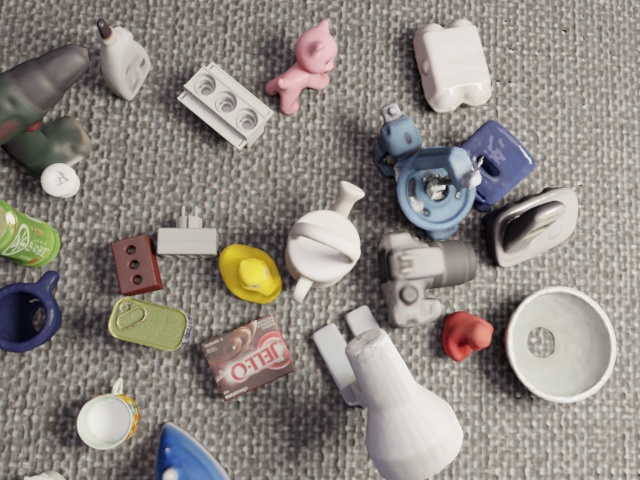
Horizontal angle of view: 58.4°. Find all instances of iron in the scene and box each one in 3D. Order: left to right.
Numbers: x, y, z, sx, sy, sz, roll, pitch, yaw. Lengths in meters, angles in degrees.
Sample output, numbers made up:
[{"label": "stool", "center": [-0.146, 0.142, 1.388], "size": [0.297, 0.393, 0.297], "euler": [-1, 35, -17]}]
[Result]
[{"label": "iron", "center": [-0.164, 0.368, 0.742], "size": [0.119, 0.141, 0.258], "euler": [-24, 84, -8]}]

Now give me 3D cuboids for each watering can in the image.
[{"label": "watering can", "center": [0.005, 0.002, 0.790], "size": [0.101, 0.194, 0.173], "euler": [5, 81, -4]}]

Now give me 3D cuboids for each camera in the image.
[{"label": "camera", "center": [0.163, 0.053, 0.844], "size": [0.137, 0.100, 0.143], "euler": [-6, 82, -6]}]

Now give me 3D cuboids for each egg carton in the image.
[{"label": "egg carton", "center": [0.209, -0.279, 0.917], "size": [0.107, 0.069, 0.150], "euler": [-12, 82, -7]}]

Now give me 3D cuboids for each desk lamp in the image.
[{"label": "desk lamp", "center": [0.079, 0.194, 0.757], "size": [0.118, 0.213, 0.203], "euler": [-29, 85, -9]}]

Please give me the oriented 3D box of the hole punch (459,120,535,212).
[{"label": "hole punch", "center": [0.259, -0.112, 0.884], "size": [0.101, 0.091, 0.108], "euler": [-44, 87, -10]}]

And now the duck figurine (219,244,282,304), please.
[{"label": "duck figurine", "center": [-0.101, 0.046, 0.827], "size": [0.104, 0.086, 0.077], "euler": [41, 80, 2]}]

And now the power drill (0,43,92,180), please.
[{"label": "power drill", "center": [-0.388, -0.158, 0.770], "size": [0.230, 0.208, 0.075], "euler": [-34, 85, -9]}]

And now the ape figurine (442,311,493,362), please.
[{"label": "ape figurine", "center": [0.221, 0.140, 0.841], "size": [0.078, 0.092, 0.076], "euler": [-13, 82, -7]}]

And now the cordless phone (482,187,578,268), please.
[{"label": "cordless phone", "center": [0.328, -0.030, 0.830], "size": [0.147, 0.185, 0.094], "euler": [-26, 84, -9]}]

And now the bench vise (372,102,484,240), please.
[{"label": "bench vise", "center": [0.142, -0.101, 0.806], "size": [0.207, 0.219, 0.121], "euler": [43, 80, 2]}]

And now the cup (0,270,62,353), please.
[{"label": "cup", "center": [-0.388, 0.095, 0.787], "size": [0.091, 0.095, 0.118], "euler": [32, 80, 0]}]

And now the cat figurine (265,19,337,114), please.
[{"label": "cat figurine", "center": [-0.022, -0.267, 0.868], "size": [0.128, 0.117, 0.067], "euler": [-44, 87, -10]}]

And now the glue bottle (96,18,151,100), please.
[{"label": "glue bottle", "center": [-0.286, -0.266, 0.814], "size": [0.037, 0.173, 0.078], "euler": [26, 80, 0]}]

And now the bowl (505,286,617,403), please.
[{"label": "bowl", "center": [0.347, 0.156, 0.859], "size": [0.167, 0.074, 0.167], "euler": [1, 81, -5]}]
